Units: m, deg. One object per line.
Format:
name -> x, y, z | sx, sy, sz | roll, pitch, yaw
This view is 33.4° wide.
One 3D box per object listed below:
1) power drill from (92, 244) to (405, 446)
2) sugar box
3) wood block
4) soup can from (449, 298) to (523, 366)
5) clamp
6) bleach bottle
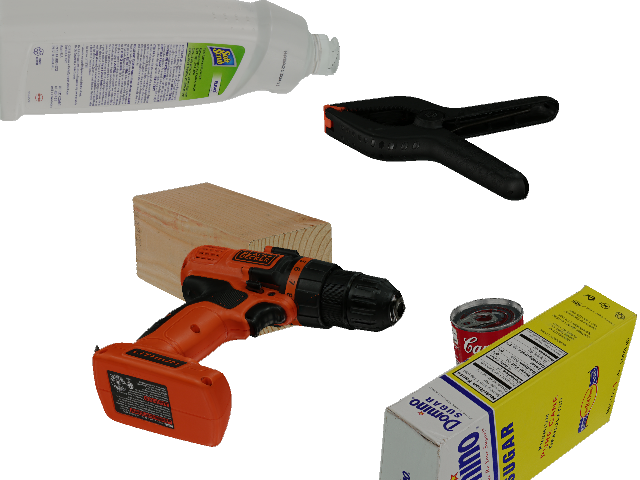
power drill -> -0.054, 0.067, 0.757 | 0.185, 0.057, 0.187 | 7, 29, 28
sugar box -> 0.111, 0.103, 0.625 | 0.175, 0.093, 0.048 | -28, 44, -35
wood block -> -0.087, 0.012, 1.011 | 0.090, 0.090, 0.206 | -13, 20, -36
soup can -> 0.161, 0.114, 1.009 | 0.068, 0.102, 0.068 | -8, 19, 3
clamp -> 0.107, -0.100, 0.956 | 0.210, 0.036, 0.164 | 14, 36, 23
bleach bottle -> -0.111, -0.136, 0.793 | 0.250, 0.068, 0.103 | 0, -34, -16
